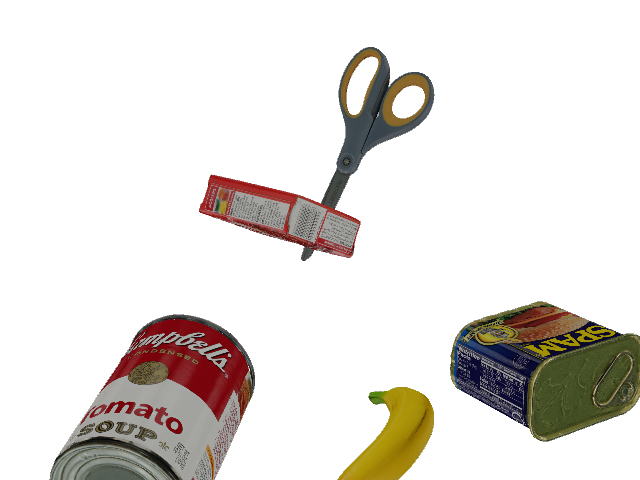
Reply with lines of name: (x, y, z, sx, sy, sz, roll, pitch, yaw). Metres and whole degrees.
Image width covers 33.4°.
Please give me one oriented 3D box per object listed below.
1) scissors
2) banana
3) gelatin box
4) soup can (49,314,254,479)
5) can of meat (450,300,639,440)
scissors: (0.045, -0.074, 0.953, 0.096, 0.202, 0.016, 7, -8, 18)
banana: (0.057, 0.166, 0.881, 0.070, 0.037, 0.197, -29, 7, 20)
gelatin box: (-0.026, -0.015, 0.718, 0.073, 0.030, 0.089, 15, -2, 32)
soup can: (-0.077, 0.090, 0.506, 0.068, 0.068, 0.102, 0, 28, 14)
can of meat: (0.150, 0.083, 0.712, 0.101, 0.057, 0.084, -12, 20, -30)
